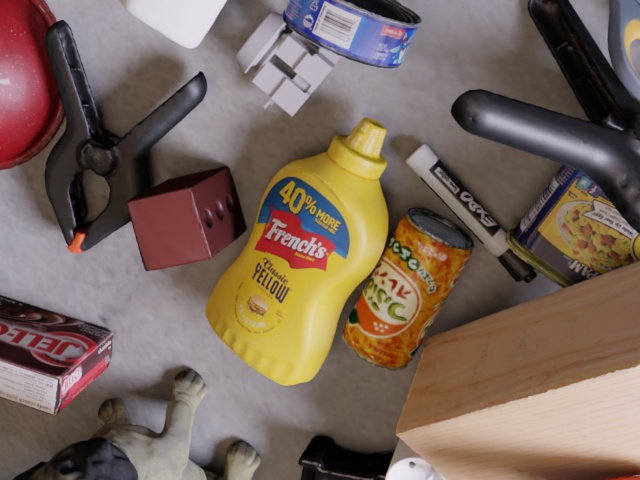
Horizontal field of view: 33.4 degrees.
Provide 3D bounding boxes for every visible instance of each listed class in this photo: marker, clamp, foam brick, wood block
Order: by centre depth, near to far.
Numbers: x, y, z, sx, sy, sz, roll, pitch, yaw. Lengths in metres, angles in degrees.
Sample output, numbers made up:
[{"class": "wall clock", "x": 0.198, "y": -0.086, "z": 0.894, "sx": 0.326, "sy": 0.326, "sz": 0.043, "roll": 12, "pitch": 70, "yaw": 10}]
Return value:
[{"class": "clamp", "x": 0.175, "y": -0.053, "z": 0.634, "sx": 0.210, "sy": 0.164, "sz": 0.036, "roll": 45, "pitch": 136, "yaw": 2}, {"class": "wood block", "x": 0.160, "y": 0.092, "z": 0.670, "sx": 0.090, "sy": 0.090, "sz": 0.207, "roll": 43, "pitch": 137, "yaw": -20}, {"class": "marker", "x": 0.106, "y": -0.017, "z": 0.740, "sx": 0.020, "sy": 0.020, "sz": 0.121, "roll": -42, "pitch": 92, "yaw": 21}, {"class": "foam brick", "x": -0.094, "y": -0.017, "z": 0.760, "sx": 0.051, "sy": 0.078, "sz": 0.053, "roll": -10, "pitch": 103, "yaw": 18}, {"class": "clamp", "x": -0.148, "y": -0.067, "z": 0.781, "sx": 0.120, "sy": 0.039, "sz": 0.171, "roll": 15, "pitch": 116, "yaw": 12}]

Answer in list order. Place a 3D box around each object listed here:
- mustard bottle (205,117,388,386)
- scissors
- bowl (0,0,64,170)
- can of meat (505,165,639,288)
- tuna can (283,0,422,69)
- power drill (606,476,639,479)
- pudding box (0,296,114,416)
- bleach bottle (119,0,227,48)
[{"class": "mustard bottle", "x": -0.005, "y": 0.001, "z": 0.749, "sx": 0.096, "sy": 0.058, "sz": 0.192, "roll": 40, "pitch": 112, "yaw": 29}, {"class": "scissors", "x": 0.172, "y": -0.159, "z": 0.656, "sx": 0.202, "sy": 0.096, "sz": 0.016, "roll": 41, "pitch": 152, "yaw": -1}, {"class": "bowl", "x": -0.268, "y": -0.124, "z": 0.787, "sx": 0.162, "sy": 0.055, "sz": 0.162, "roll": 4, "pitch": 107, "yaw": 13}, {"class": "can of meat", "x": 0.188, "y": -0.005, "z": 0.702, "sx": 0.102, "sy": 0.057, "sz": 0.084, "roll": 35, "pitch": 109, "yaw": 2}, {"class": "tuna can", "x": 0.020, "y": -0.143, "z": 0.690, "sx": 0.086, "sy": 0.086, "sz": 0.034, "roll": 26, "pitch": 112, "yaw": 6}, {"class": "power drill", "x": 0.176, "y": 0.199, "z": 0.704, "sx": 0.185, "sy": 0.187, "sz": 0.057, "roll": -13, "pitch": 69, "yaw": 17}, {"class": "pudding box", "x": -0.228, "y": 0.086, "z": 0.818, "sx": 0.113, "sy": 0.090, "sz": 0.039, "roll": 14, "pitch": 109, "yaw": 11}, {"class": "bleach bottle", "x": -0.040, "y": -0.248, "z": 0.679, "sx": 0.068, "sy": 0.103, "sz": 0.251, "roll": 29, "pitch": 107, "yaw": -28}]
